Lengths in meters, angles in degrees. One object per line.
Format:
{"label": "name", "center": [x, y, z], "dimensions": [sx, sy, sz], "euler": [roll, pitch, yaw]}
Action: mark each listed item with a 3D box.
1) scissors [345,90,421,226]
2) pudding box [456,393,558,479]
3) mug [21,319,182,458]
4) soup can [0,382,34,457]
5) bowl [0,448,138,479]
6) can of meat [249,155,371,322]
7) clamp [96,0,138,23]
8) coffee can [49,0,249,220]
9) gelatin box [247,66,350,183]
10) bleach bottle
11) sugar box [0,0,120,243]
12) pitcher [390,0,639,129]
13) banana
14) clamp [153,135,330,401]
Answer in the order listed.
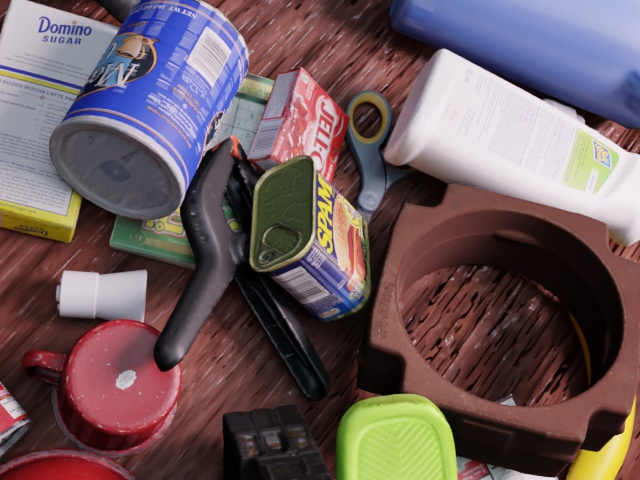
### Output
{"label": "scissors", "center": [0.029, -0.049, 0.894], "dimensions": [0.096, 0.016, 0.201], "euler": [39, 67, 2]}
{"label": "pudding box", "center": [0.134, 0.189, 0.829], "dimensions": [0.090, 0.039, 0.113], "euler": [-22, 79, -22]}
{"label": "mug", "center": [-0.154, 0.100, 0.759], "dimensions": [0.117, 0.082, 0.093], "euler": [19, 68, -8]}
{"label": "soup can", "center": [-0.257, 0.109, 0.737], "dimensions": [0.068, 0.069, 0.102], "euler": [-40, 85, -23]}
{"label": "bowl", "center": [-0.178, 0.221, 0.720], "dimensions": [0.162, 0.055, 0.162], "euler": [3, 76, -13]}
{"label": "can of meat", "center": [-0.005, 0.001, 0.809], "dimensions": [0.083, 0.058, 0.102], "euler": [45, 33, -39]}
{"label": "clamp", "center": [-0.176, -0.220, 0.872], "dimensions": [0.171, 0.039, 0.120], "euler": [38, 27, -17]}
{"label": "coffee can", "center": [-0.124, -0.100, 0.794], "dimensions": [0.102, 0.103, 0.140], "euler": [25, 55, -5]}
{"label": "gelatin box", "center": [-0.015, -0.083, 0.862], "dimensions": [0.073, 0.030, 0.089], "euler": [42, 55, -41]}
{"label": "bleach bottle", "center": [0.185, -0.056, 0.874], "dimensions": [0.250, 0.068, 0.102], "euler": [27, 68, -7]}
{"label": "sugar box", "center": [-0.217, -0.094, 0.829], "dimensions": [0.093, 0.048, 0.176], "euler": [15, 66, -12]}
{"label": "pitcher", "center": [0.191, -0.202, 0.937], "dimensions": [0.242, 0.149, 0.145], "euler": [19, 84, -5]}
{"label": "banana", "center": [0.225, 0.128, 0.878], "dimensions": [0.070, 0.037, 0.198], "euler": [-4, 69, 8]}
{"label": "clamp", "center": [-0.056, 0.021, 0.806], "dimensions": [0.164, 0.036, 0.210], "euler": [27, 48, -41]}
